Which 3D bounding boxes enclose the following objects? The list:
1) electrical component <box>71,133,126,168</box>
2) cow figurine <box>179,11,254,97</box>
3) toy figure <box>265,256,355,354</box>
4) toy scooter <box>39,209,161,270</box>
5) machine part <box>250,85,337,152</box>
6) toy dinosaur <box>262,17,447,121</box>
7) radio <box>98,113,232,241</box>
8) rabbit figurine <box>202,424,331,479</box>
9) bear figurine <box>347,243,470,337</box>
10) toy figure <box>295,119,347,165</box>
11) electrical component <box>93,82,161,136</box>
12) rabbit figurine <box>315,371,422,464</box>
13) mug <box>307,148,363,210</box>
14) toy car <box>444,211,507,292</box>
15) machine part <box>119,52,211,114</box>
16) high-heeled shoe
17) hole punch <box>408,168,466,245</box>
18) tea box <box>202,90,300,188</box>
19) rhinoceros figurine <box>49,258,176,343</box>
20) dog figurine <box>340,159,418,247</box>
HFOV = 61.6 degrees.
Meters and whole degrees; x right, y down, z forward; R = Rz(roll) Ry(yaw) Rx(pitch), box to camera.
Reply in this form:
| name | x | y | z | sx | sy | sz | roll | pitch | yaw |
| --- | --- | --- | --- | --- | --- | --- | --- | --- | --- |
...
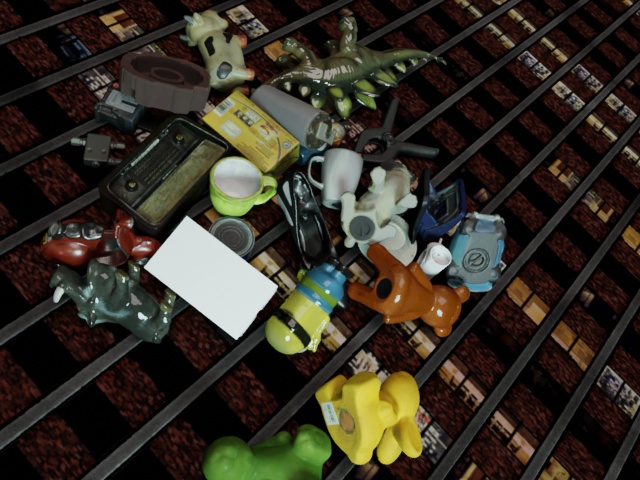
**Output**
| name | x | y | z | sx | sy | sz | roll | pitch | yaw |
| --- | --- | --- | --- | --- | --- | --- | --- | --- | --- |
| electrical component | -0.400 | -0.159 | 0.966 | 0.094 | 0.021 | 0.063 | 6 | 62 | -16 |
| cow figurine | -0.217 | -0.394 | 1.119 | 0.127 | 0.085 | 0.195 | -3 | 66 | -27 |
| toy figure | -0.021 | 0.106 | 0.895 | 0.180 | 0.082 | 0.089 | -53 | 132 | -3 |
| toy scooter | -0.343 | -0.002 | 0.839 | 0.184 | 0.135 | 0.075 | 2 | 65 | -17 |
| machine part | -0.060 | -0.241 | 1.054 | 0.243 | 0.079 | 0.079 | 34 | 54 | 31 |
| toy dinosaur | 0.070 | -0.381 | 1.200 | 0.471 | 0.105 | 0.198 | -25 | 81 | -19 |
| radio | -0.273 | -0.115 | 0.955 | 0.131 | 0.073 | 0.229 | 34 | 57 | 0 |
| rabbit figurine | -0.090 | 0.312 | 0.751 | 0.170 | 0.159 | 0.121 | 27 | 55 | -26 |
| bear figurine | 0.171 | 0.097 | 0.988 | 0.195 | 0.120 | 0.132 | 17 | 12 | -39 |
| toy figure | 0.007 | -0.205 | 1.110 | 0.154 | 0.064 | 0.058 | -36 | 35 | -30 |
| electrical component | -0.353 | -0.237 | 1.009 | 0.119 | 0.047 | 0.075 | 22 | 59 | -5 |
| rabbit figurine | 0.104 | 0.273 | 0.865 | 0.173 | 0.122 | 0.162 | -13 | 70 | -44 |
| mug | 0.028 | -0.119 | 1.058 | 0.109 | 0.081 | 0.107 | 14 | 69 | -18 |
| toy car | 0.299 | 0.015 | 1.063 | 0.109 | 0.161 | 0.103 | 5 | 18 | -4 |
| machine part | -0.291 | -0.296 | 1.012 | 0.179 | 0.056 | 0.179 | 15 | 31 | -10 |
| high-heeled shoe | -0.002 | -0.003 | 0.949 | 0.086 | 0.145 | 0.249 | -27 | 73 | -27 |
| hole punch | 0.230 | -0.065 | 1.068 | 0.092 | 0.115 | 0.142 | 12 | 49 | -5 |
| tea box | -0.131 | -0.194 | 1.033 | 0.170 | 0.068 | 0.098 | 43 | 72 | 10 |
| rhinoceros figurine | -0.315 | 0.090 | 0.826 | 0.190 | 0.073 | 0.112 | 32 | 102 | -16 |
| dog figurine | 0.114 | -0.071 | 1.058 | 0.121 | 0.172 | 0.190 | 51 | 16 | -3 |
